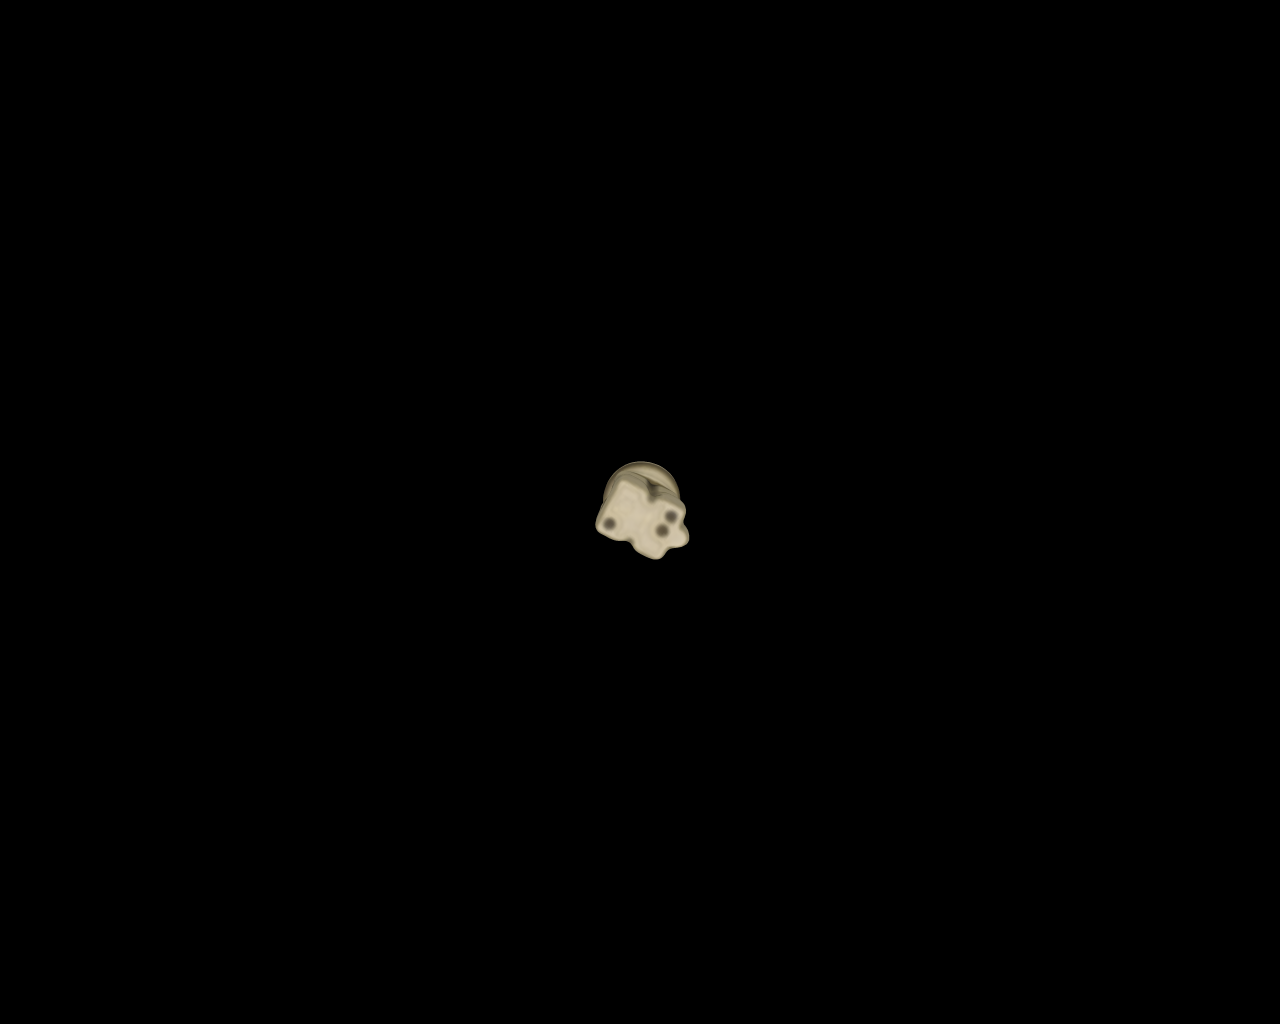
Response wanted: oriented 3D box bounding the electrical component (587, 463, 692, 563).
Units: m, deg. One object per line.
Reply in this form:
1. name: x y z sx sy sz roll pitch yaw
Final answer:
1. electrical component: 0.001 -0.003 0.650 0.066 0.048 0.055 27 14 -7
